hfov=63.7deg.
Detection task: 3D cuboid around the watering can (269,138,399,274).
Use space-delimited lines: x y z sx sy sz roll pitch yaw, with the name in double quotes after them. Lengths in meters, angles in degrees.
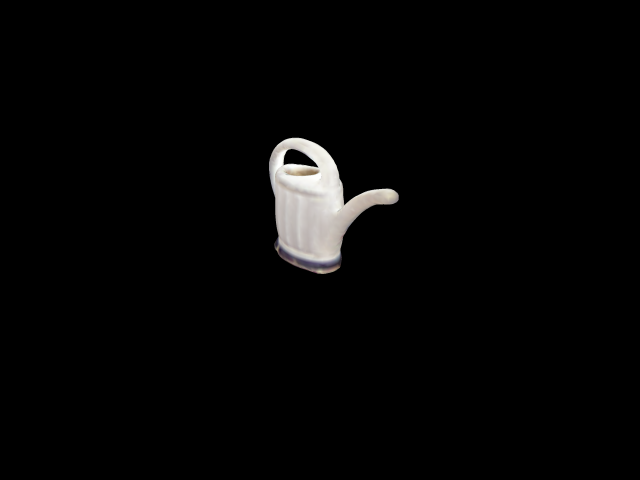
0.003 -0.043 0.850 0.105 0.220 0.352 -14 29 -28 "watering can"
